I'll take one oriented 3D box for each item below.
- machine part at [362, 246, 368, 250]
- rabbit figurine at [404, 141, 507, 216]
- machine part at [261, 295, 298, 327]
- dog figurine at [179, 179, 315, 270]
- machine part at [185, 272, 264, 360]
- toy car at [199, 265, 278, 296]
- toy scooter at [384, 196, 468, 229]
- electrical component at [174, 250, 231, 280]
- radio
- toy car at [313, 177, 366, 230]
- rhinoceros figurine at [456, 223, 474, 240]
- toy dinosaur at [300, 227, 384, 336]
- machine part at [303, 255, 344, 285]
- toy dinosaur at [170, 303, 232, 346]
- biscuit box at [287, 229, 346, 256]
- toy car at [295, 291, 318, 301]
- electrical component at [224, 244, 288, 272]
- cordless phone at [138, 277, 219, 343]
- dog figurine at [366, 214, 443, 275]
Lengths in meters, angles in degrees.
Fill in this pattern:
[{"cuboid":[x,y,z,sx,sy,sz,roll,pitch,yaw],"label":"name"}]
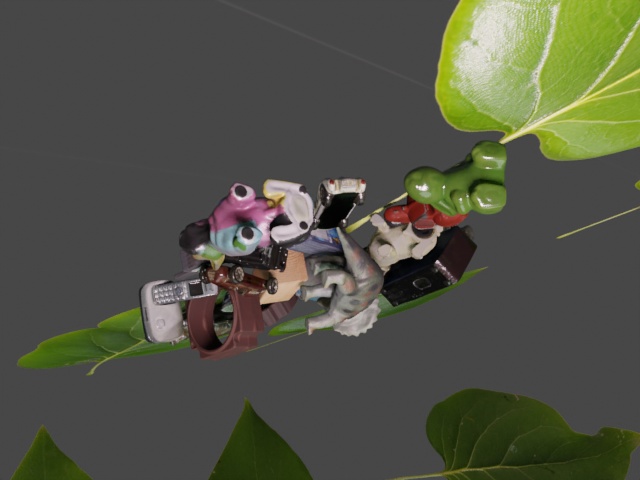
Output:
[{"cuboid":[0.135,0.032,1.426,0.084,0.039,0.139,5,159,-29],"label":"machine part"},{"cuboid":[0.236,-0.104,0.959,0.170,0.121,0.159,2,174,10],"label":"rabbit figurine"},{"cuboid":[-0.147,0.193,1.563,0.179,0.056,0.179,-29,-165,9],"label":"machine part"},{"cuboid":[-0.131,-0.017,0.917,0.191,0.108,0.219,-6,167,-33],"label":"dog figurine"},{"cuboid":[-0.244,0.189,1.343,0.201,0.201,0.087,-25,157,35],"label":"machine part"},{"cuboid":[-0.163,0.088,1.111,0.089,0.053,0.202,-4,163,24],"label":"toy car"},{"cuboid":[0.225,-0.069,1.085,0.184,0.075,0.135,-7,163,-7],"label":"toy scooter"},{"cuboid":[-0.252,0.043,1.116,0.119,0.048,0.074,-23,161,30],"label":"electrical component"},{"cuboid":[0.238,0.065,1.231,0.229,0.073,0.131,-35,-166,50],"label":"radio"},{"cuboid":[0.025,-0.065,0.965,0.073,0.056,0.201,-3,161,-14],"label":"toy car"},{"cuboid":[0.308,0.006,1.353,0.073,0.112,0.190,26,161,-23],"label":"rhinoceros figurine"},{"cuboid":[0.069,0.100,1.164,0.192,0.131,0.404,-6,150,-20],"label":"toy dinosaur"},{"cuboid":[0.007,0.064,1.352,0.079,0.079,0.243,2,157,-44],"label":"machine part"},{"cuboid":[-0.317,0.258,1.714,0.199,0.105,0.471,-28,163,33],"label":"toy dinosaur"},{"cuboid":[-0.002,-0.003,1.142,0.063,0.059,0.202,-22,162,22],"label":"biscuit box"},{"cuboid":[0.003,0.107,1.481,0.161,0.109,0.102,6,134,-24],"label":"toy car"},{"cuboid":[-0.143,0.021,1.045,0.134,0.058,0.114,6,167,22],"label":"electrical component"},{"cuboid":[-0.328,0.161,1.279,0.184,0.146,0.088,-10,172,-7],"label":"cordless phone"},{"cuboid":[0.178,0.020,1.222,0.172,0.121,0.190,2,156,-1],"label":"dog figurine"}]
